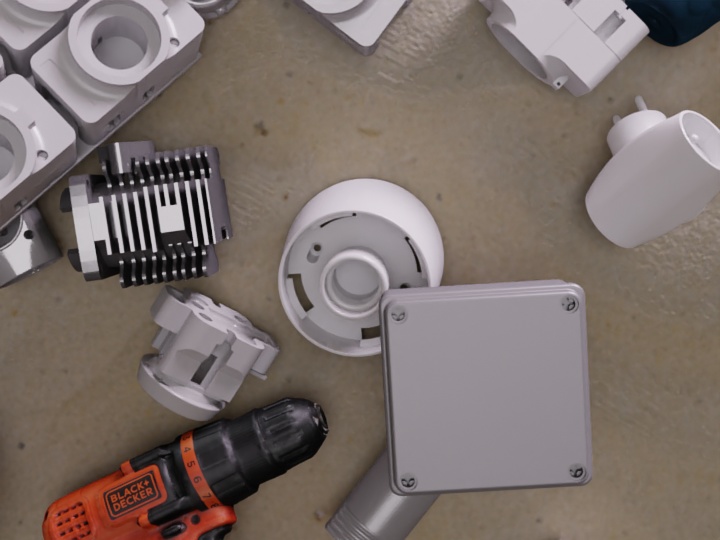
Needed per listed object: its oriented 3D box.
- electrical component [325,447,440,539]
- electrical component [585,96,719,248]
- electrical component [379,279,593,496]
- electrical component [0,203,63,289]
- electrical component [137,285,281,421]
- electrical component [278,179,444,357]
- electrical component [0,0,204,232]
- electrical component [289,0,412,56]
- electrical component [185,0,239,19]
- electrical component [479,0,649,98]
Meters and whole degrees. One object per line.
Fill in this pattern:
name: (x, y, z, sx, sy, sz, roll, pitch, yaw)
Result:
electrical component: (0.014, 0.145, 0.655, 0.043, 0.043, 0.081, 38, 94, -2)
electrical component: (0.169, -0.066, 0.629, 0.044, 0.077, 0.079, 11, 51, -34)
electrical component: (0.067, 0.062, 0.589, 0.109, 0.056, 0.108, -3, 95, 1)
electrical component: (-0.231, -0.024, 0.643, 0.079, 0.044, 0.077, -28, 94, 2)
electrical component: (-0.096, 0.052, 0.640, 0.078, 0.058, 0.057, 29, 99, -26)
electrical component: (0.000, 0.000, 0.646, 0.099, 0.064, 0.099, 2, 107, 6)
electrical component: (-0.190, -0.109, 0.599, 0.105, 0.060, 0.186, 46, 74, -3)
electrical component: (-0.016, -0.172, 0.624, 0.089, 0.055, 0.050, 37, 94, -2)
electrical component: (-0.093, -0.173, 0.622, 0.048, 0.062, 0.048, 0, 94, 1)
electrical component: (0.113, -0.147, 0.628, 0.089, 0.050, 0.055, 44, 93, -3)
